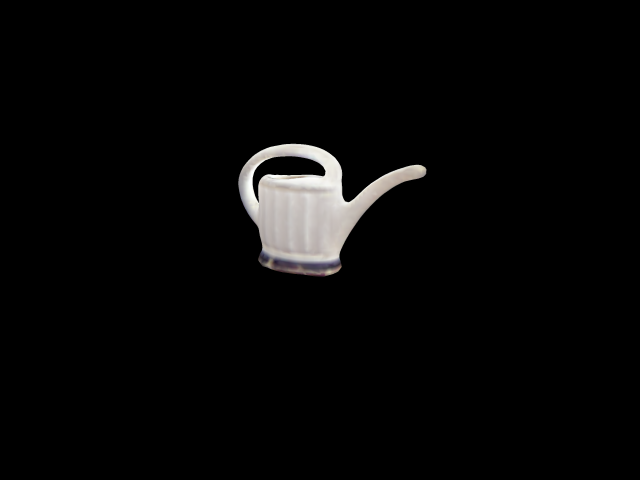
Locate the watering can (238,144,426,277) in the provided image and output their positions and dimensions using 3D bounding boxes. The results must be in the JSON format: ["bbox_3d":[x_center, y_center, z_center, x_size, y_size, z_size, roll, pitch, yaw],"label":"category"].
[{"bbox_3d":[0.003,-0.043,0.850,0.348,0.222,0.105,10,17,31],"label":"watering can"}]
